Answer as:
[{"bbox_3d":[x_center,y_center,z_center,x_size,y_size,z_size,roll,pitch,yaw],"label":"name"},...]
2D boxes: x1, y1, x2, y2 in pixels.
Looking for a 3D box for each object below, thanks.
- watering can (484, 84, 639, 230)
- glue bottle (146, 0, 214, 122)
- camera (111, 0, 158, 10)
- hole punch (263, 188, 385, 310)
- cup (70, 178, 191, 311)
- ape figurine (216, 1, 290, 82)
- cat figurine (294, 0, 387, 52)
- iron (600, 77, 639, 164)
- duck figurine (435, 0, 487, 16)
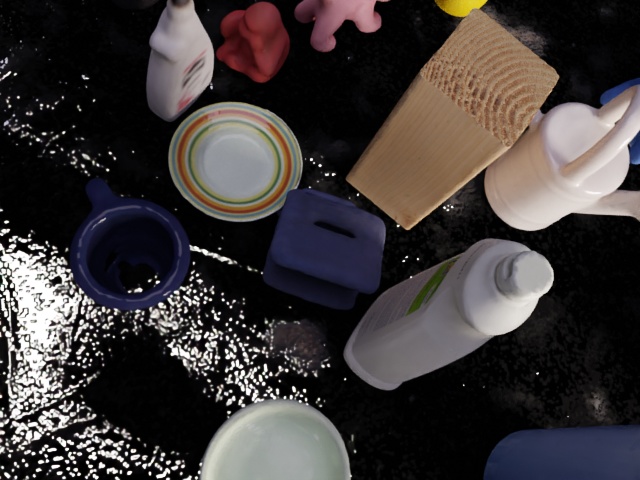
[{"bbox_3d":[0.262,-0.082,0.572,0.173,0.194,0.101,19,70,-7],"label":"watering can"},{"bbox_3d":[-0.126,-0.177,0.517,0.037,0.173,0.078,32,69,-2],"label":"glue bottle"},{"bbox_3d":[-0.220,-0.307,0.572,0.143,0.100,0.137,-21,79,-18],"label":"camera"},{"bbox_3d":[0.005,0.002,0.539,0.109,0.091,0.101,18,70,-8],"label":"hole punch"},{"bbox_3d":[-0.165,0.011,0.493,0.092,0.095,0.118,-29,82,-20],"label":"cup"},{"bbox_3d":[-0.063,-0.208,0.585,0.076,0.092,0.078,-15,78,-17],"label":"ape figurine"},{"bbox_3d":[0.043,-0.279,0.619,0.128,0.117,0.067,-32,83,-20],"label":"cat figurine"},{"bbox_3d":[0.476,-0.173,0.680,0.259,0.141,0.118,-15,78,-17],"label":"iron"},{"bbox_3d":[0.183,-0.330,0.685,0.077,0.086,0.105,27,69,-4],"label":"duck figurine"}]
